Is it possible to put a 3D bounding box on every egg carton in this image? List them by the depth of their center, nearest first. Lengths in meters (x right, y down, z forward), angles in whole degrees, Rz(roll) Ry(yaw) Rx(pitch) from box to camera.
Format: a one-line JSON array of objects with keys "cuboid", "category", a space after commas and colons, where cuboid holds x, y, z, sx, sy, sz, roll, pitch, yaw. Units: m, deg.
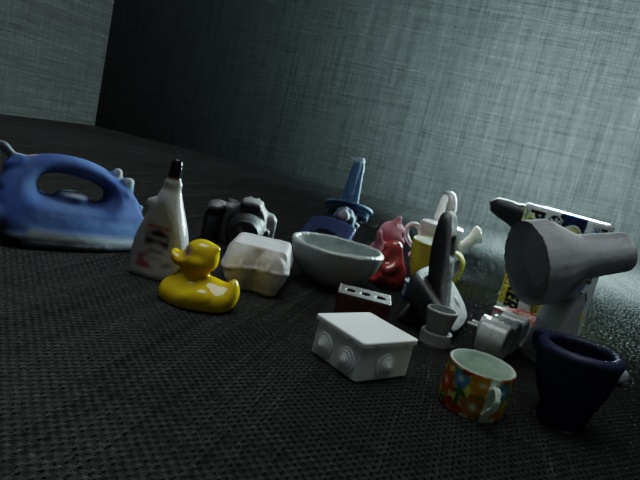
[{"cuboid": [-0.097, 0.035, 0.905, 0.107, 0.069, 0.150, 13, 10, -3], "category": "egg carton"}]

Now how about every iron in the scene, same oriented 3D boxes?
[{"cuboid": [-0.374, -0.064, 0.885, 0.259, 0.141, 0.118, 5, 13, -38], "category": "iron"}]

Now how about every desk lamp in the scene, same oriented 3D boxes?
[{"cuboid": [0.360, 0.082, 0.832, 0.203, 0.213, 0.117, 11, 11, -15], "category": "desk lamp"}]

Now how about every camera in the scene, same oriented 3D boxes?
[{"cuboid": [-0.157, -0.033, 1.108, 0.143, 0.101, 0.137, 13, 10, -4], "category": "camera"}]

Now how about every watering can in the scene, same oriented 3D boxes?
[{"cuboid": [0.285, -0.017, 1.325, 0.173, 0.194, 0.100, 8, 11, -26], "category": "watering can"}]

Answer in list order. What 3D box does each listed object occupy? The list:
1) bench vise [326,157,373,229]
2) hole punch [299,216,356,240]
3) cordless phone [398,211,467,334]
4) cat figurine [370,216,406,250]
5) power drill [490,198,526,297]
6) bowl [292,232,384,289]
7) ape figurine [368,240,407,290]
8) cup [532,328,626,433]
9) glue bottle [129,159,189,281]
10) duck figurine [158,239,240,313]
[{"cuboid": [0.083, -0.090, 1.389, 0.122, 0.220, 0.207, 11, 10, -12], "category": "bench vise"}, {"cuboid": [0.011, 0.004, 1.151, 0.108, 0.091, 0.101, 16, 11, 14], "category": "hole punch"}, {"cuboid": [0.197, 0.046, 0.895, 0.094, 0.185, 0.148, 17, 11, 20], "category": "cordless phone"}, {"cuboid": [0.149, 0.000, 1.277, 0.067, 0.118, 0.128, 19, 11, 28], "category": "cat figurine"}, {"cuboid": [0.448, 0.036, 1.208, 0.229, 0.208, 0.076, 16, 11, 14], "category": "power drill"}, {"cuboid": [0.025, 0.042, 1.011, 0.167, 0.075, 0.167, 13, 10, -2], "category": "bowl"}, {"cuboid": [0.132, 0.045, 1.085, 0.076, 0.092, 0.078, 16, 10, 13], "category": "ape figurine"}, {"cuboid": [0.270, 0.157, 0.643, 0.092, 0.095, 0.117, 9, 11, -22], "category": "cup"}, {"cuboid": [-0.217, -0.029, 0.808, 0.078, 0.173, 0.037, 14, 10, 3], "category": "glue bottle"}, {"cuboid": [-0.152, 0.043, 0.746, 0.104, 0.086, 0.077, 14, 10, 2], "category": "duck figurine"}]
